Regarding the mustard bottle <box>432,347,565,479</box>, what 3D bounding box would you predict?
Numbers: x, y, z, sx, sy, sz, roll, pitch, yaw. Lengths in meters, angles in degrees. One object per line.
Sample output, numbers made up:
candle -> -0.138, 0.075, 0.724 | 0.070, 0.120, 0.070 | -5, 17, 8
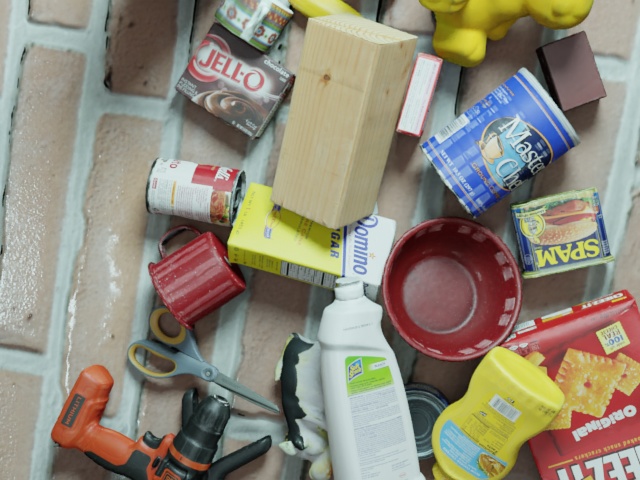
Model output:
mustard bottle -> 0.178, 0.213, 1.172 | 0.096, 0.058, 0.192 | 36, 120, 9

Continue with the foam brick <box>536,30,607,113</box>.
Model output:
foam brick -> 0.273, -0.183, 1.165 | 0.051, 0.053, 0.078 | -19, 94, 8

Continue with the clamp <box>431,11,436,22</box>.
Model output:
clamp -> 0.108, -0.354, 1.136 | 0.036, 0.164, 0.210 | 15, 92, 44

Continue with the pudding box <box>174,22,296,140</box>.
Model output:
pudding box -> -0.096, -0.181, 1.219 | 0.113, 0.039, 0.090 | 33, 99, 2

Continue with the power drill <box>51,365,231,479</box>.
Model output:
power drill -> -0.211, 0.226, 1.250 | 0.188, 0.057, 0.184 | 31, 98, 18

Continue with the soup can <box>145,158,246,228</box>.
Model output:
soup can -> -0.142, -0.055, 1.225 | 0.102, 0.068, 0.068 | 9, 98, 6

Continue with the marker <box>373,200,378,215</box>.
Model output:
marker -> 0.051, -0.088, 1.221 | 0.020, 0.020, 0.121 | -5, 96, 8

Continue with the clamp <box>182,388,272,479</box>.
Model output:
clamp -> -0.150, 0.265, 1.279 | 0.120, 0.039, 0.171 | 40, 98, 12

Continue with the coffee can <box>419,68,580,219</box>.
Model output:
coffee can -> 0.194, -0.104, 1.159 | 0.140, 0.102, 0.103 | -37, 91, 10

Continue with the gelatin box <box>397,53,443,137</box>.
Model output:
gelatin box -> 0.110, -0.160, 1.178 | 0.030, 0.073, 0.089 | 16, 98, 5

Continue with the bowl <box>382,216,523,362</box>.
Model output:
bowl -> 0.141, 0.058, 1.192 | 0.162, 0.055, 0.162 | 2, 79, -11

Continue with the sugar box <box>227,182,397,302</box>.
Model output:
sugar box -> -0.008, 0.001, 1.204 | 0.176, 0.048, 0.093 | 13, 57, 7

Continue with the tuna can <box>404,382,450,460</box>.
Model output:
tuna can -> 0.112, 0.211, 1.241 | 0.086, 0.033, 0.086 | 1, 97, 7

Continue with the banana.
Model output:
banana -> 0.040, -0.210, 1.194 | 0.069, 0.037, 0.198 | -31, 87, -8

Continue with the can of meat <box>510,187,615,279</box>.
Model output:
can of meat -> 0.267, -0.009, 1.185 | 0.102, 0.057, 0.084 | -12, 92, 8

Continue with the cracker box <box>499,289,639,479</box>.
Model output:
cracker box -> 0.303, 0.183, 1.194 | 0.164, 0.072, 0.214 | -20, 94, 10

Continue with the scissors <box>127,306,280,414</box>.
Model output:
scissors -> -0.133, 0.136, 1.253 | 0.202, 0.016, 0.096 | 10, 90, 18

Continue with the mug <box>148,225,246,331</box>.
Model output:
mug -> -0.144, 0.034, 1.231 | 0.081, 0.093, 0.117 | -32, 67, 5

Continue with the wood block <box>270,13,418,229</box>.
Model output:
wood block -> 0.024, -0.128, 1.148 | 0.091, 0.090, 0.206 | 25, 116, 25

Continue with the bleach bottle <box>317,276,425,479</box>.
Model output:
bleach bottle -> 0.053, 0.163, 1.170 | 0.102, 0.068, 0.251 | -12, 102, -27
